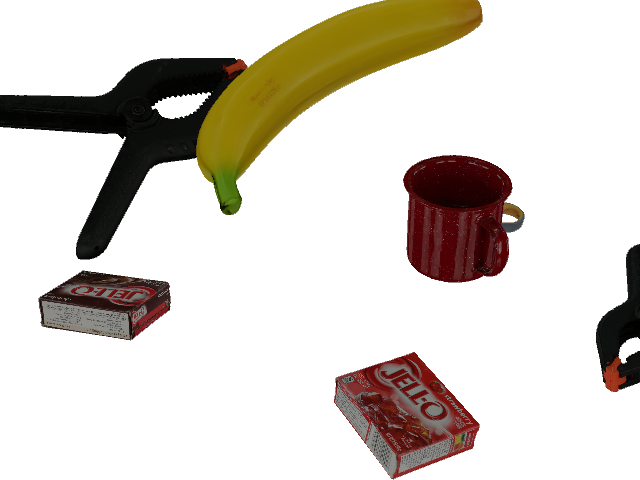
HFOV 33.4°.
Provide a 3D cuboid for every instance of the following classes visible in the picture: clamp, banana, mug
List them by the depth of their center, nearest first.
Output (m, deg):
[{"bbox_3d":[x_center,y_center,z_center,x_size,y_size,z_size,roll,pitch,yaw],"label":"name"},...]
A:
[{"bbox_3d":[0.001,-0.083,0.569,0.070,0.197,0.037,38,-26,24],"label":"banana"},{"bbox_3d":[-0.138,-0.079,0.813,0.209,0.165,0.036,-24,-26,-23],"label":"clamp"},{"bbox_3d":[0.124,-0.011,0.929,0.093,0.081,0.117,-20,39,-26],"label":"mug"},{"bbox_3d":[0.298,0.067,0.975,0.171,0.039,0.120,-35,39,-26],"label":"clamp"}]

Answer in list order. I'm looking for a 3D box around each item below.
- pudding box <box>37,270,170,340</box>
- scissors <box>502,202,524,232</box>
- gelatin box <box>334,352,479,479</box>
[{"bbox_3d":[-0.231,0.069,1.151,0.114,0.039,0.090,5,18,19],"label":"pudding box"},{"bbox_3d":[0.158,-0.025,1.210,0.201,0.016,0.096,-12,40,-45],"label":"scissors"},{"bbox_3d":[0.062,0.128,0.796,0.073,0.030,0.089,-14,41,-26],"label":"gelatin box"}]
